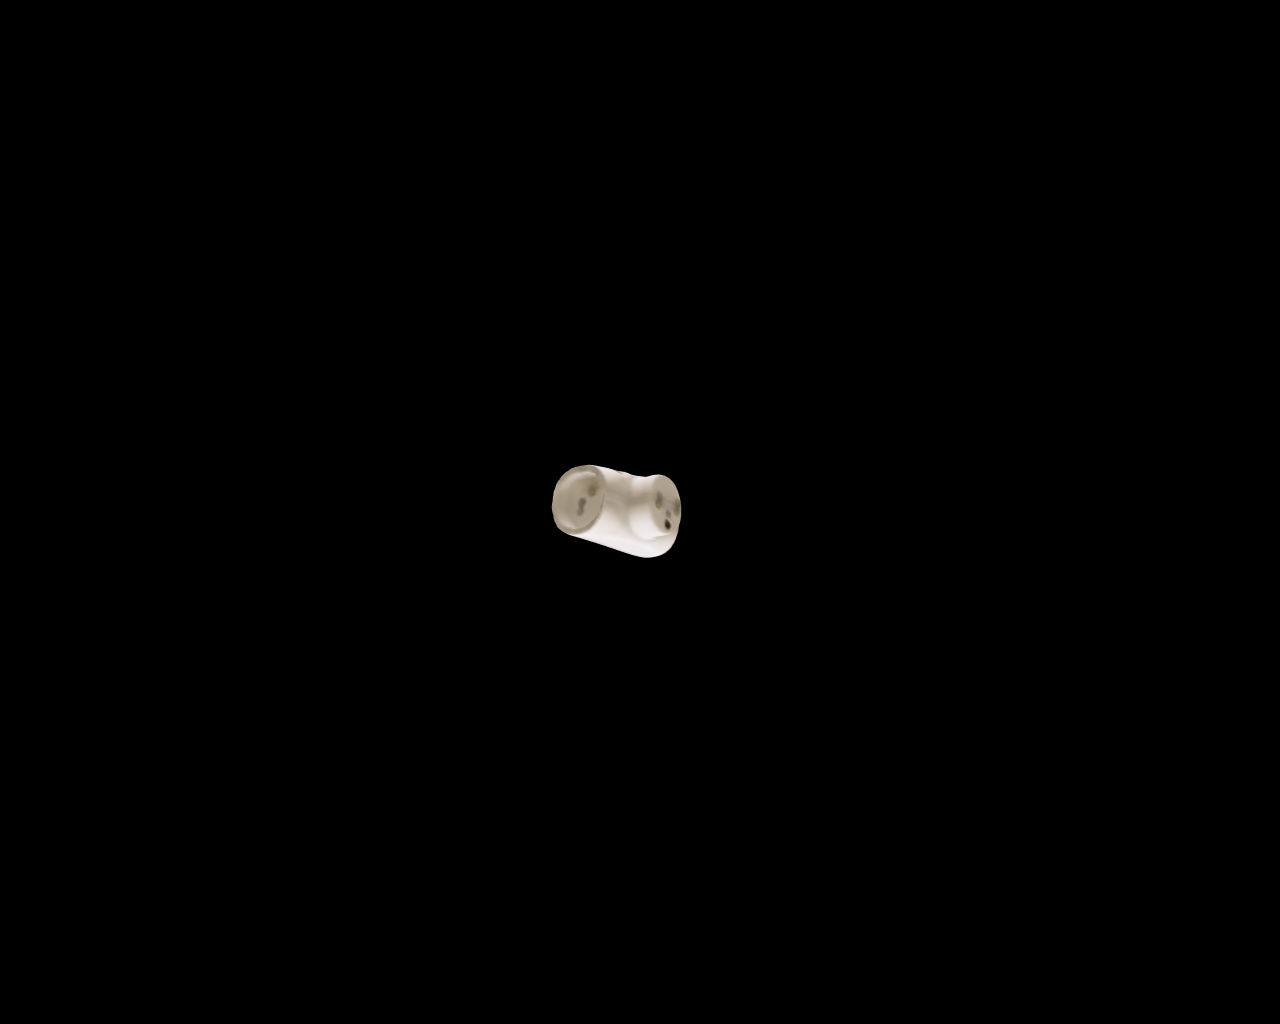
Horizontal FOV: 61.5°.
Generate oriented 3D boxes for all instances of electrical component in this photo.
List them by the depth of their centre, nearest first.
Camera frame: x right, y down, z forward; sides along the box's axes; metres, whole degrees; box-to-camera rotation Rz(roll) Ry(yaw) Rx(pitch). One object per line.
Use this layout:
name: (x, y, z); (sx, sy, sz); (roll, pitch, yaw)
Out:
electrical component: (0.001, -0.003, 0.650); (0.079, 0.044, 0.077); (-11, -19, 34)
